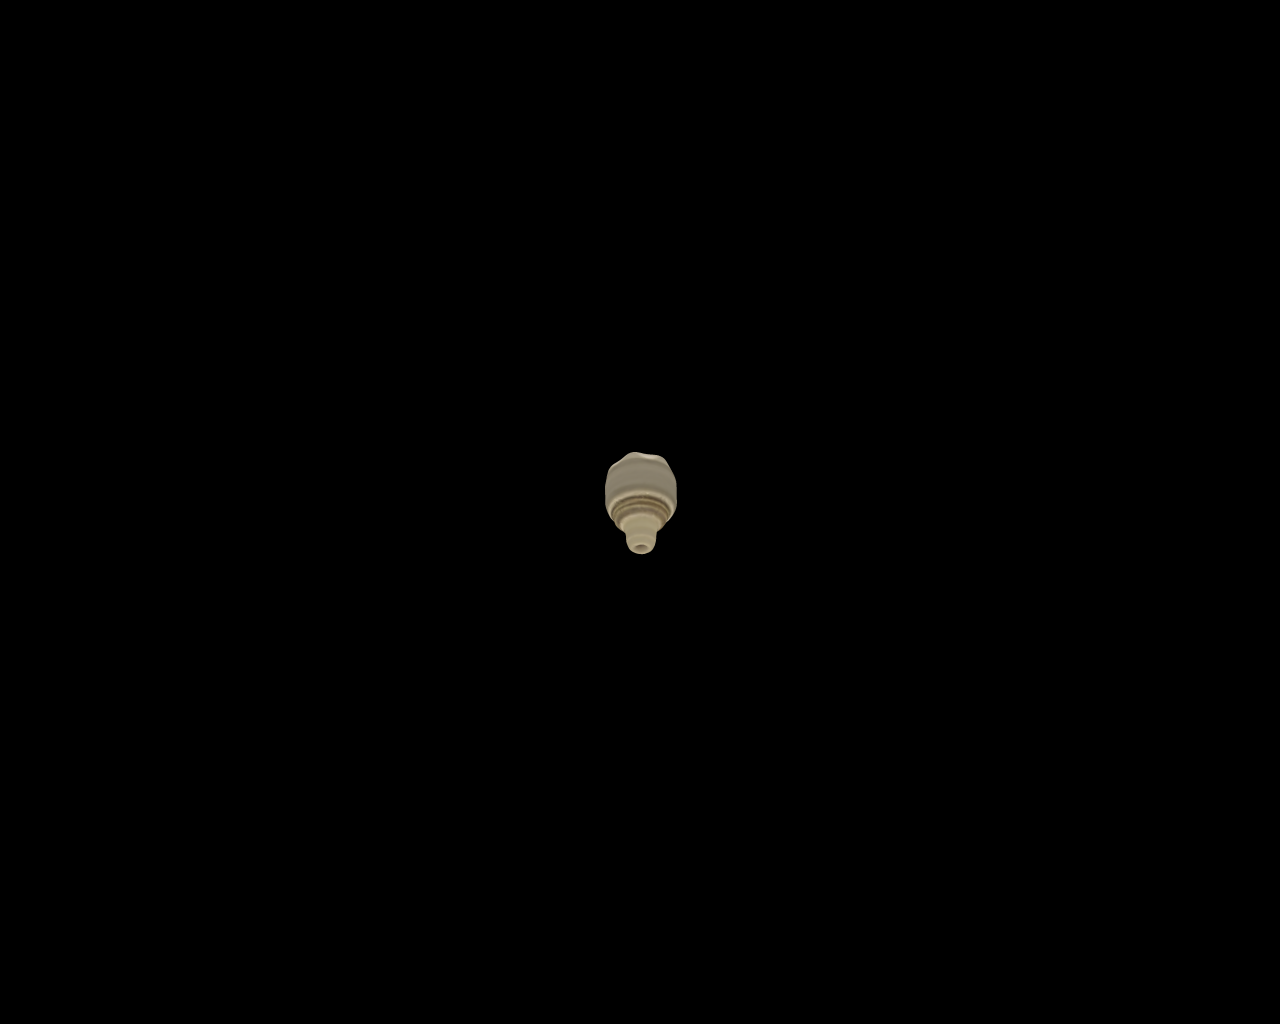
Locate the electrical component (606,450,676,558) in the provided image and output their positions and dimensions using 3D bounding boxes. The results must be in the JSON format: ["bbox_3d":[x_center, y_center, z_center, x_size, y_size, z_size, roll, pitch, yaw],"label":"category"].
[{"bbox_3d":[0.001,-0.003,0.650,0.043,0.062,0.043,0,-36,0],"label":"electrical component"}]
